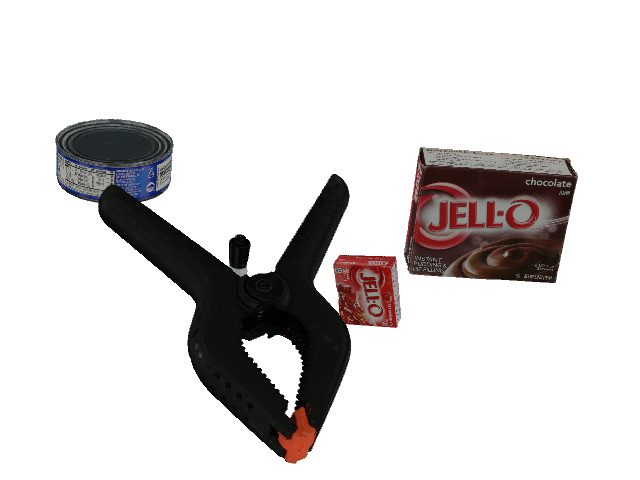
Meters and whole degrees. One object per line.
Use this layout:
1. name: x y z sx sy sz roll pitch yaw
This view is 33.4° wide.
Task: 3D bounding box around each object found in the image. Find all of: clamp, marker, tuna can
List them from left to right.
1. tuna can: -0.153 -0.059 0.793 0.086 0.034 0.086 5 27 -3
2. marker: -0.076 0.049 0.950 0.020 0.121 0.020 6 28 -3
3. clamp: -0.047 0.035 0.634 0.164 0.210 0.036 0 -43 -13

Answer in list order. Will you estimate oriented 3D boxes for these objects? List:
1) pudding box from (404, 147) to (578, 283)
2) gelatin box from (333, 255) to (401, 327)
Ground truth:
1. pudding box: 0.123 -0.018 0.780 0.113 0.090 0.039 3 31 -3
2. gelatin box: 0.058 0.062 1.307 0.073 0.089 0.030 3 29 18
